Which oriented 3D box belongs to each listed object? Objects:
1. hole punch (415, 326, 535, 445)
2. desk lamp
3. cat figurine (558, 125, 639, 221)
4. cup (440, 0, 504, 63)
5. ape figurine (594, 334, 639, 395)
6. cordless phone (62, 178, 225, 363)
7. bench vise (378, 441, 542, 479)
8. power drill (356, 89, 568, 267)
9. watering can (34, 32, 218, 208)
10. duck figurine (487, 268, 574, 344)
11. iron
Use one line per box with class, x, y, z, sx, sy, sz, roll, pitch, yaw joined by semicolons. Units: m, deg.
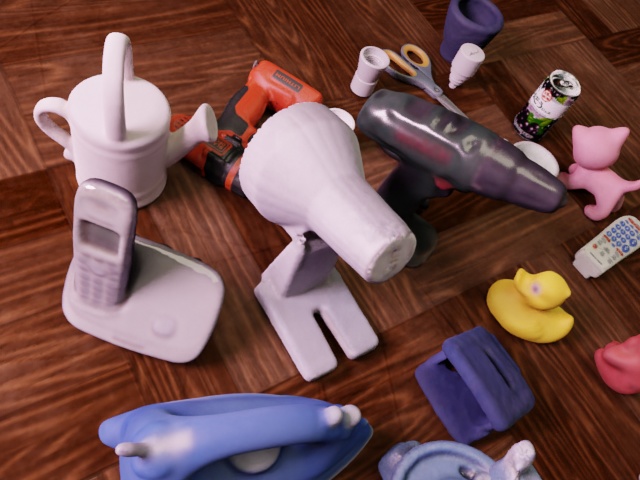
hole punch;0.173;0.146;0.610;0.101;0.091;0.108;-22;68;-28
desk lamp;0.005;0.002;0.569;0.118;0.213;0.203;-22;68;-28
cat figurine;0.409;-0.110;0.831;0.067;0.117;0.127;-29;72;-30
cup;0.230;-0.344;0.931;0.092;0.095;0.117;-8;62;-22
ape figurine;0.378;0.138;0.682;0.078;0.092;0.076;13;56;-10
cordless phone;-0.156;0.029;0.517;0.147;0.185;0.094;19;55;-6
bench vise;0.144;0.246;0.460;0.122;0.219;0.207;-31;72;-31
power drill;0.131;-0.060;0.652;0.229;0.208;0.076;37;55;6
watering can;-0.198;-0.126;0.593;0.173;0.194;0.101;-14;64;-25
duck figurine;0.266;0.073;0.690;0.104;0.086;0.078;33;55;3
iron;-0.051;0.171;0.490;0.259;0.141;0.118;-5;61;-21
